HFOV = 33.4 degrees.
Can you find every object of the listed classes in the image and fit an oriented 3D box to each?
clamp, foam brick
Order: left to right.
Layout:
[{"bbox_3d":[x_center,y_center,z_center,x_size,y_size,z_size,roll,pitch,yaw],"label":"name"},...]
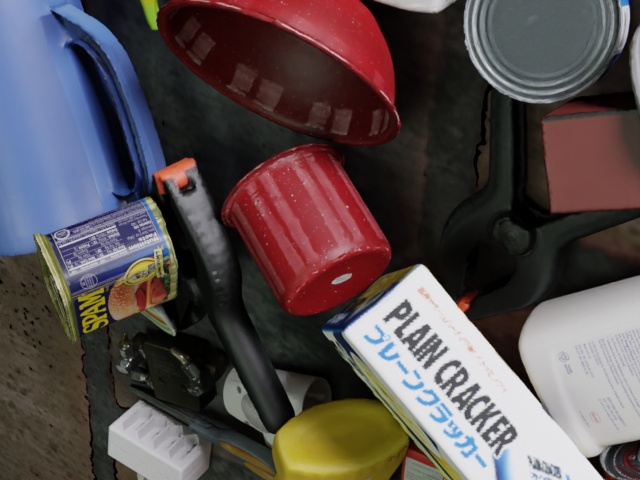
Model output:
[{"bbox_3d":[-0.076,0.037,0.772,0.165,0.036,0.210,43,152,38],"label":"clamp"},{"bbox_3d":[0.134,-0.008,0.654,0.120,0.039,0.172,34,129,21],"label":"clamp"},{"bbox_3d":[0.152,-0.048,0.561,0.051,0.078,0.053,-3,102,27],"label":"foam brick"}]

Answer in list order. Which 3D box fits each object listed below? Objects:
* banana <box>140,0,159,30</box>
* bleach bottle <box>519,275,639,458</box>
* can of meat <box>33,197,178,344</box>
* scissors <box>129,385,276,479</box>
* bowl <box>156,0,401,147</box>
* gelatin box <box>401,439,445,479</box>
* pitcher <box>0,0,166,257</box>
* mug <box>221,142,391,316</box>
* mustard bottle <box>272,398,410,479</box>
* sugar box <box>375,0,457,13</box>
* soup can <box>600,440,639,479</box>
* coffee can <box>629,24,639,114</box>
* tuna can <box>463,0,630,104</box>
[{"bbox_3d":[-0.075,-0.214,0.682,0.069,0.037,0.198,41,137,-16],"label":"banana"},{"bbox_3d":[0.243,0.056,0.600,0.251,0.068,0.102,-19,109,38],"label":"bleach bottle"},{"bbox_3d":[-0.149,0.021,0.753,0.057,0.083,0.102,61,161,20],"label":"can of meat"},{"bbox_3d":[-0.088,0.176,0.935,0.202,0.016,0.096,11,150,51],"label":"scissors"},{"bbox_3d":[-0.016,-0.120,0.650,0.162,0.055,0.162,23,167,5],"label":"bowl"},{"bbox_3d":[0.099,0.194,0.809,0.073,0.030,0.089,19,125,24],"label":"gelatin box"},{"bbox_3d":[-0.210,-0.119,0.777,0.145,0.149,0.243,-131,26,-68],"label":"pitcher"},{"bbox_3d":[-0.005,0.001,0.714,0.081,0.093,0.117,59,174,23],"label":"mug"},{"bbox_3d":[0.007,0.192,0.826,0.192,0.096,0.058,100,154,-53],"label":"mustard bottle"},{"bbox_3d":[0.042,-0.220,0.584,0.093,0.048,0.176,22,126,23],"label":"sugar box"},{"bbox_3d":[0.224,0.175,0.681,0.069,0.068,0.102,-4,115,37],"label":"soup can"},{"bbox_3d":[0.232,-0.084,0.492,0.141,0.102,0.103,-24,102,42],"label":"coffee can"},{"bbox_3d":[0.124,-0.119,0.582,0.086,0.033,0.086,7,106,24],"label":"tuna can"}]
